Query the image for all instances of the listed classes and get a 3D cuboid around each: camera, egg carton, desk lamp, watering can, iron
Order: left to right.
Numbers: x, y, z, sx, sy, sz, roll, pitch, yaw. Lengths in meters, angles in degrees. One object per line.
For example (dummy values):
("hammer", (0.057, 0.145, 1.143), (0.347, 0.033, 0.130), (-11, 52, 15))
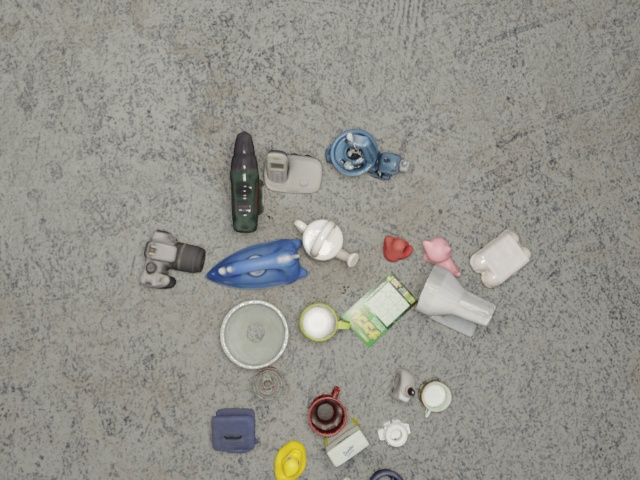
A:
("camera", (-0.359, 0.055, 1.411), (0.137, 0.100, 0.143), (11, 84, -2))
("iron", (-0.163, 0.065, 1.400), (0.258, 0.141, 0.119), (-12, 85, -4))
("watering can", (0.014, 0.003, 1.389), (0.173, 0.194, 0.101), (12, 84, -1))
("desk lamp", (0.324, 0.151, 1.381), (0.203, 0.213, 0.118), (25, 84, 0))
("egg carton", (0.464, 0.049, 1.471), (0.150, 0.069, 0.107), (-38, 87, -6))

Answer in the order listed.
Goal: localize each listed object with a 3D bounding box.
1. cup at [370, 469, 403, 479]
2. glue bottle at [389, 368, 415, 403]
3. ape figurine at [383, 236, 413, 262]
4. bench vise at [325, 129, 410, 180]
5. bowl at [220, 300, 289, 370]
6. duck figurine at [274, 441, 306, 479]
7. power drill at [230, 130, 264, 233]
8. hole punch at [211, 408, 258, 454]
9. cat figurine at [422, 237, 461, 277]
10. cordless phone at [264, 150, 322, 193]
("cup", (0.169, 0.600, 1.388), (0.118, 0.095, 0.092), (26, 84, 0))
("glue bottle", (0.205, 0.356, 1.375), (0.037, 0.173, 0.078), (21, 84, 0))
("ape figurine", (0.196, 0.018, 1.449), (0.076, 0.092, 0.078), (-43, 88, -6))
("bench vise", (0.121, -0.221, 1.404), (0.207, 0.219, 0.121), (-4, 84, -3))
("bowl", (-0.160, 0.231, 1.417), (0.167, 0.074, 0.167), (0, 84, -3))
("duck figurine", (-0.072, 0.547, 1.385), (0.077, 0.086, 0.105), (24, 84, 0))
("power drill", (-0.178, -0.127, 1.384), (0.075, 0.208, 0.230), (-1, 84, -3))
("hole punch", (-0.206, 0.465, 1.383), (0.108, 0.091, 0.101), (0, 84, -3))
("cat figurine", (0.308, 0.044, 1.439), (0.067, 0.117, 0.128), (-36, 87, -6))
("cordless phone", (-0.066, -0.176, 1.407), (0.147, 0.185, 0.094), (1, 84, -3))
